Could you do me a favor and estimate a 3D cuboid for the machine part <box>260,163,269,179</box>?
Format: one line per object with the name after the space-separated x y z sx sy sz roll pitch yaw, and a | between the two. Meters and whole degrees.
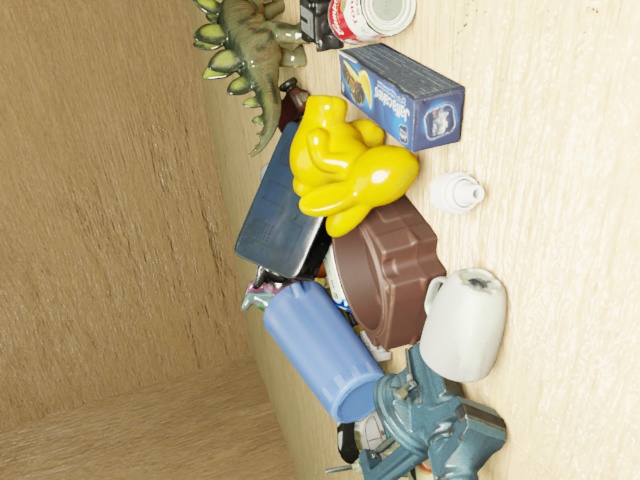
-0.057 -0.053 0.949 0.079 0.079 0.243 109 152 -64 | machine part

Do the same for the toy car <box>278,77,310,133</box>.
-0.057 -0.259 1.083 0.089 0.053 0.202 58 167 -5 | toy car

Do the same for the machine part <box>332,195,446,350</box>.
0.087 0.036 0.761 0.201 0.087 0.201 -119 19 -44 | machine part

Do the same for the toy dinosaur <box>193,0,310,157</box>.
-0.119 -0.341 0.954 0.105 0.199 0.472 94 159 -59 | toy dinosaur

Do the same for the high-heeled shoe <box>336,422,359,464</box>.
0.064 0.387 1.195 0.145 0.086 0.248 -114 21 -45 | high-heeled shoe

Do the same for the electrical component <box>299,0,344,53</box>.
-0.004 -0.342 0.820 0.119 0.048 0.074 -121 23 -44 | electrical component

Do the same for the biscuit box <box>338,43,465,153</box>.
0.086 -0.169 0.615 0.203 0.063 0.059 -123 23 -52 | biscuit box

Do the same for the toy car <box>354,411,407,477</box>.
0.111 0.331 0.915 0.109 0.103 0.161 130 122 -71 | toy car

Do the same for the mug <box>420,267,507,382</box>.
0.154 0.078 0.581 0.110 0.081 0.107 -115 28 -52 | mug

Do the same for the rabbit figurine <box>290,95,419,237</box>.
0.037 -0.089 0.660 0.173 0.162 0.121 26 169 42 | rabbit figurine

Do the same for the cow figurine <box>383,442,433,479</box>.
0.162 0.337 0.779 0.127 0.085 0.195 108 144 -53 | cow figurine

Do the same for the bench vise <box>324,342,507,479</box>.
0.122 0.258 0.686 0.240 0.129 0.224 -51 37 30 | bench vise

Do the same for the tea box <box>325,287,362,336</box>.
0.051 0.182 1.061 0.098 0.068 0.170 95 155 -52 | tea box

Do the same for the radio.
-0.031 -0.056 0.844 0.131 0.073 0.229 26 96 26 | radio

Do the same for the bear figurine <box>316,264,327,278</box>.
-0.005 0.000 1.066 0.120 0.132 0.195 25 171 29 | bear figurine

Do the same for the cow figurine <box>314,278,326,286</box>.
-0.036 0.026 1.247 0.098 0.068 0.167 -116 16 -62 | cow figurine

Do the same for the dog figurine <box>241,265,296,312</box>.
-0.050 0.122 1.178 0.108 0.219 0.191 -112 45 -74 | dog figurine
